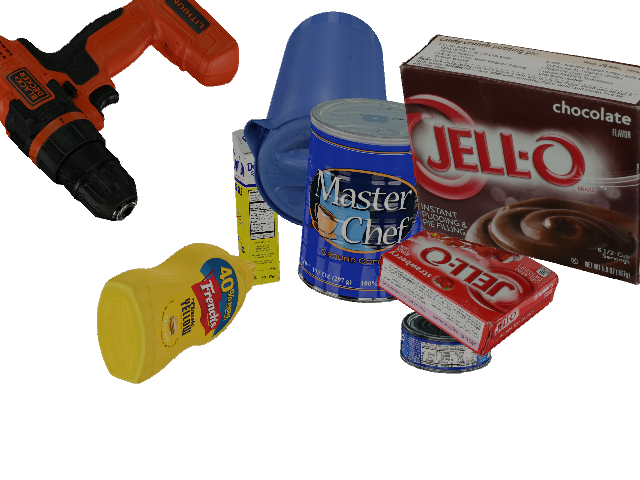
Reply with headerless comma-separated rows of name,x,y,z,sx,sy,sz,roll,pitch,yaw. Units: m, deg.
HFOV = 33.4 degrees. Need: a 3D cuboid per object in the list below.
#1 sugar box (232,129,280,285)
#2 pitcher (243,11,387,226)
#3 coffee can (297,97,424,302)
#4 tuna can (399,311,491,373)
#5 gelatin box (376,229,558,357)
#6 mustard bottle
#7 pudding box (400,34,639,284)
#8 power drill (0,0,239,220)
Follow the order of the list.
sugar box,-0.081,-0.043,1.325,0.048,0.176,0.093,-9,25,-11
pitcher,0.019,-0.128,1.089,0.145,0.149,0.242,-13,37,14
coffee can,0.037,-0.034,0.869,0.103,0.140,0.103,4,23,-2
tuna can,0.117,0.092,0.996,0.086,0.034,0.086,0,16,0
gelatin box,0.093,0.025,0.675,0.089,0.030,0.073,33,45,31
mustard bottle,-0.122,0.055,0.990,0.058,0.096,0.191,11,22,30
pudding box,0.094,-0.038,0.471,0.114,0.090,0.039,14,44,32
power drill,-0.155,-0.119,0.829,0.187,0.184,0.057,-36,-15,-31
